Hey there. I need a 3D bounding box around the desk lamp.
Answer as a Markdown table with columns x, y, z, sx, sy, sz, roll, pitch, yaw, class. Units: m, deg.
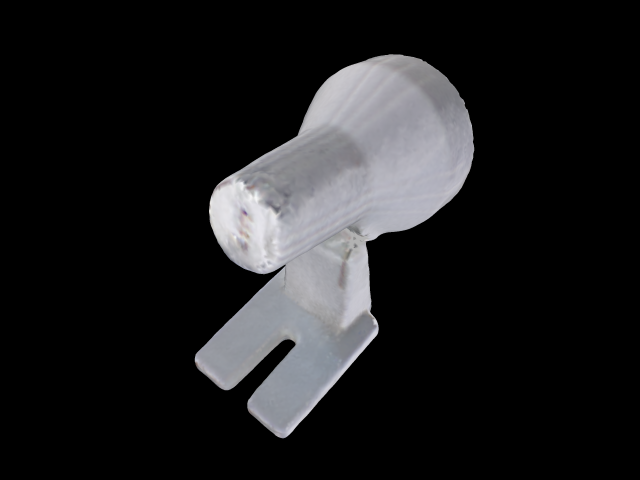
| x | y | z | sx | sy | sz | roll | pitch | yaw | class |
| --- | --- | --- | --- | --- | --- | --- | --- | --- | --- |
| 0.004 | 0.001 | 0.400 | 0.117 | 0.214 | 0.203 | 32 | 58 | 23 | desk lamp |
